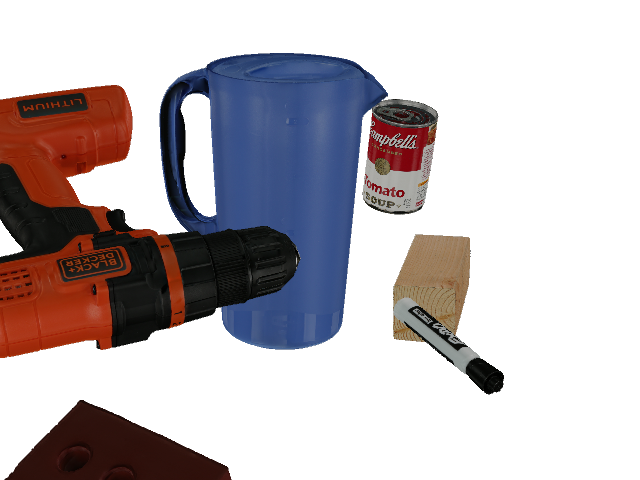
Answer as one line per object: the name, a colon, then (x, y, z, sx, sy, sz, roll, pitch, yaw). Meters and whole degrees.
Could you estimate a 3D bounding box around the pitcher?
pitcher: (-0.041, -0.036, 0.913, 0.149, 0.243, 0.144, 20, 26, 41)

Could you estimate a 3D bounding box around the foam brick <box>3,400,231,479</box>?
foam brick: (-0.078, 0.111, 0.430, 0.078, 0.051, 0.052, 18, 44, 24)

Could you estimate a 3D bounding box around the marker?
marker: (0.093, 0.077, 0.784, 0.020, 0.020, 0.121, 0, 24, -32)

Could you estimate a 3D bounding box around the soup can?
soup can: (0.081, -0.087, 1.106, 0.068, 0.102, 0.068, 4, 29, -3)

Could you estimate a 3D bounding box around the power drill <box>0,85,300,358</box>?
power drill: (-0.124, -0.019, 0.630, 0.184, 0.057, 0.188, -10, 43, -21)

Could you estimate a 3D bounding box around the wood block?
wood block: (0.172, 0.070, 1.620, 0.091, 0.090, 0.206, 4, 22, 13)
